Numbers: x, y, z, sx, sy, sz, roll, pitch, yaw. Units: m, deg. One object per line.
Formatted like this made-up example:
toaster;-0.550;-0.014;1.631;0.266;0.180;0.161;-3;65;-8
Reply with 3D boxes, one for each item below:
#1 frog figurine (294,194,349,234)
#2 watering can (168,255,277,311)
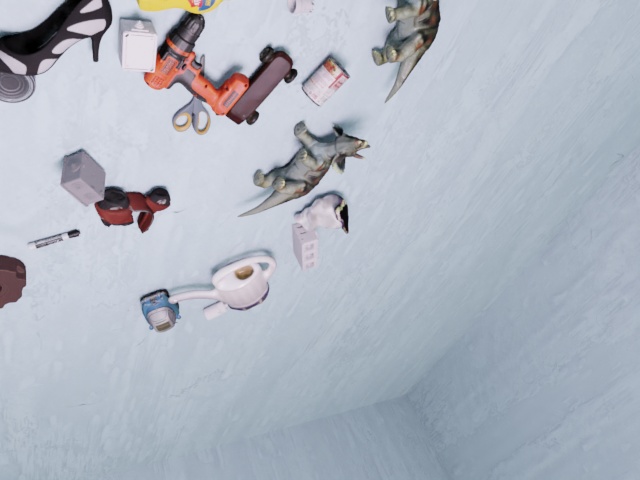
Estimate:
frog figurine;0.005;-0.081;1.606;0.159;0.124;0.135;1;162;23
watering can;-0.295;0.155;1.665;0.348;0.106;0.219;-25;145;-7
